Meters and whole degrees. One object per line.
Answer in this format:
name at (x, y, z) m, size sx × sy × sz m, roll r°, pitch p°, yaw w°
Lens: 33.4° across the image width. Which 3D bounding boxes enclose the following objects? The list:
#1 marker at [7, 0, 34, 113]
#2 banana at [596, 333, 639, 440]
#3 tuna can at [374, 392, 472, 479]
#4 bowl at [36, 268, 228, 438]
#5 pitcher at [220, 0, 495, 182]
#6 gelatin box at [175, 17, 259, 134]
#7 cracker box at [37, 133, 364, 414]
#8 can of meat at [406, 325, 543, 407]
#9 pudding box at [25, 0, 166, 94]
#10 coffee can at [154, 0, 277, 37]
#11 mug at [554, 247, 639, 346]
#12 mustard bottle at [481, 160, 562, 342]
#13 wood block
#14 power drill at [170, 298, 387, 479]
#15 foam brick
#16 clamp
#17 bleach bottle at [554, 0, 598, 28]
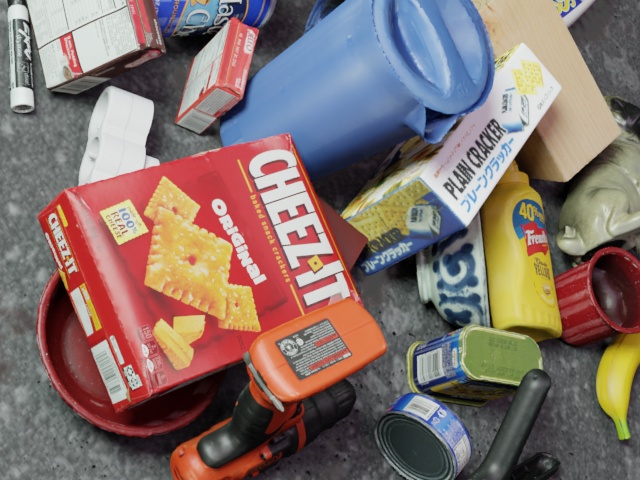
marker at (-0.253, -0.166, 0.899) m, size 0.020 × 0.020 × 0.121 m, roll 3°, pitch 71°, yaw -32°
banana at (0.346, 0.125, 1.170) m, size 0.197 × 0.037 × 0.069 m, roll -50°, pitch 118°, yaw -34°
tuna can at (0.092, 0.179, 0.953) m, size 0.033 × 0.086 × 0.086 m, roll -40°, pitch 96°, yaw -38°
bowl at (-0.154, 0.080, 0.850) m, size 0.161 × 0.055 × 0.162 m, roll 12°, pitch 67°, yaw -29°
pitcher at (0.020, -0.137, 0.919) m, size 0.145 × 0.243 × 0.149 m, roll 51°, pitch 49°, yaw -14°
gelatin box at (-0.091, -0.145, 0.951) m, size 0.030 × 0.089 × 0.073 m, roll 23°, pitch 61°, yaw -24°
cracker box at (-0.087, 0.019, 0.835) m, size 0.213 × 0.072 × 0.164 m, roll -19°, pitch 84°, yaw -37°
can of meat at (0.147, 0.120, 1.011) m, size 0.101 × 0.084 × 0.057 m, roll 12°, pitch 66°, yaw -28°
pudding box at (-0.187, -0.180, 0.882) m, size 0.039 × 0.114 × 0.090 m, roll -7°, pitch 83°, yaw -59°
coffee can at (-0.122, -0.234, 0.956) m, size 0.140 × 0.103 × 0.103 m, roll -12°, pitch 79°, yaw -35°
mug at (0.300, 0.067, 1.127) m, size 0.117 × 0.082 × 0.093 m, roll 18°, pitch 63°, yaw -24°
mustard bottle at (0.203, 0.006, 1.102) m, size 0.096 × 0.058 × 0.191 m, roll 19°, pitch 60°, yaw -48°
wood block at (0.215, -0.171, 1.116) m, size 0.090 × 0.090 × 0.206 m, roll -40°, pitch 112°, yaw -14°
power drill at (-0.018, 0.123, 0.843) m, size 0.184 × 0.188 × 0.057 m, roll -24°, pitch 67°, yaw -36°
foam brick at (-0.006, 0.001, 0.976) m, size 0.078 × 0.051 × 0.053 m, roll 41°, pitch 57°, yaw -13°
clamp at (0.159, 0.236, 0.980) m, size 0.209 × 0.036 × 0.164 m, roll -51°, pitch 143°, yaw -18°
bleach bottle at (0.241, -0.257, 1.225) m, size 0.102 × 0.068 × 0.250 m, roll 50°, pitch 57°, yaw -12°
